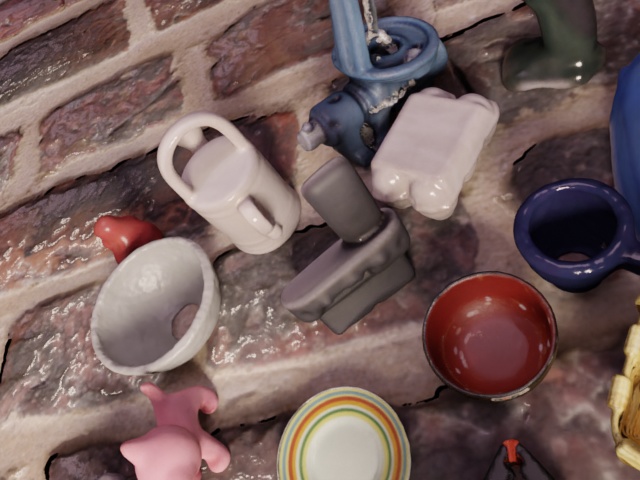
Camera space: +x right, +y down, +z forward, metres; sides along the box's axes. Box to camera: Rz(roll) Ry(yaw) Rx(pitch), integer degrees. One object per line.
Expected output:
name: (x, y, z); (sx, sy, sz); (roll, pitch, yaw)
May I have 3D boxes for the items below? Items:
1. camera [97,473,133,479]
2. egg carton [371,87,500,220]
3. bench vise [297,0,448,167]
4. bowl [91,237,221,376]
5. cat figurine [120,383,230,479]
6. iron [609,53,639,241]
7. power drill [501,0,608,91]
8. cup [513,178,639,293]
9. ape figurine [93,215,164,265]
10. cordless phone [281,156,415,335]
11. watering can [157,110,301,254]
camera: (-0.186, 0.311, 0.528); (0.142, 0.101, 0.137); (22, 75, 35)
egg carton: (0.123, -0.096, 0.622); (0.107, 0.070, 0.150); (20, 73, 34)
bench vise: (0.050, -0.193, 0.619); (0.121, 0.220, 0.207); (16, 71, 33)
bowl: (-0.177, 0.085, 0.669); (0.167, 0.075, 0.167); (-12, 58, 21)
cat figurine: (-0.147, 0.197, 0.563); (0.067, 0.118, 0.127); (-32, 53, 7)
iron: (0.307, -0.074, 0.469); (0.118, 0.142, 0.258); (-4, 62, 25)
power drill: (0.214, -0.246, 0.572); (0.228, 0.209, 0.076); (3, 64, 28)
cup: (0.230, 0.012, 0.489); (0.117, 0.095, 0.092); (29, 79, 36)
ape figurine: (-0.257, -0.004, 0.749); (0.076, 0.092, 0.078); (-8, 60, 23)
cordless phone: (0.005, 0.002, 0.553); (0.147, 0.186, 0.094); (-42, 53, 0)
watering can: (-0.112, -0.072, 0.649); (0.172, 0.195, 0.101); (22, 74, 35)
